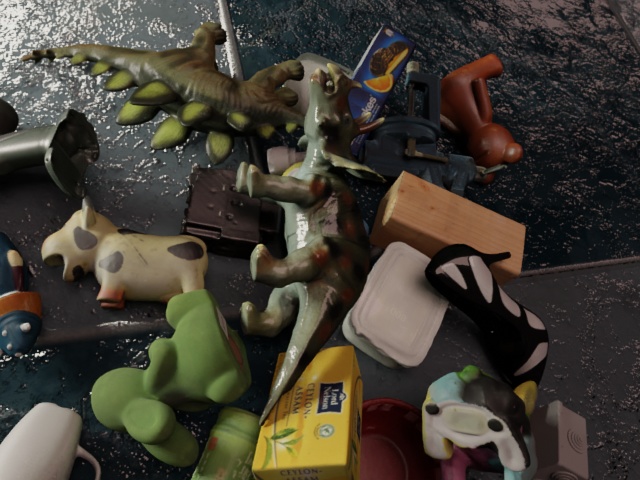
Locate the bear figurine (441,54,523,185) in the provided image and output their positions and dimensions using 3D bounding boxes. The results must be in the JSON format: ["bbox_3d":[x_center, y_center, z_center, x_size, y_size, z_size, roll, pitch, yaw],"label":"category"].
[{"bbox_3d":[0.287,-0.206,0.934,0.132,0.120,0.196,-26,76,-32],"label":"bear figurine"}]

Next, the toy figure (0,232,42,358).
[{"bbox_3d":[-0.354,0.062,0.610,0.058,0.064,0.154,-14,67,-46],"label":"toy figure"}]

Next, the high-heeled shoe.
[{"bbox_3d":[0.223,0.122,0.729,0.145,0.086,0.248,-14,94,-25],"label":"high-heeled shoe"}]

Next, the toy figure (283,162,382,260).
[{"bbox_3d":[0.009,-0.033,0.773,0.082,0.089,0.180,-34,86,-43],"label":"toy figure"}]

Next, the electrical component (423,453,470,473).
[{"bbox_3d":[0.154,0.262,0.699,0.094,0.021,0.063,24,59,-6],"label":"electrical component"}]

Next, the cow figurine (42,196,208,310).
[{"bbox_3d":[-0.236,0.020,0.660,0.195,0.085,0.127,6,68,-13],"label":"cow figurine"}]

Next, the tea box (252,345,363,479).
[{"bbox_3d":[-0.006,0.199,0.591,0.098,0.068,0.170,-9,27,10],"label":"tea box"}]

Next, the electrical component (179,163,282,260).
[{"bbox_3d":[-0.121,-0.038,0.744,0.134,0.058,0.115,8,63,-14],"label":"electrical component"}]

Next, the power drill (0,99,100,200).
[{"bbox_3d":[-0.382,-0.081,0.640,0.207,0.085,0.232,-7,53,14],"label":"power drill"}]

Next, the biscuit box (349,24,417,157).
[{"bbox_3d":[0.068,-0.218,0.808,0.063,0.059,0.202,30,82,-9],"label":"biscuit box"}]

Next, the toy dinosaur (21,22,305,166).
[{"bbox_3d":[-0.191,-0.221,0.773,0.472,0.105,0.198,20,53,12],"label":"toy dinosaur"}]

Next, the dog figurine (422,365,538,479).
[{"bbox_3d":[0.205,0.207,0.649,0.219,0.109,0.191,-35,112,-60],"label":"dog figurine"}]

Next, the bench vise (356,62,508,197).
[{"bbox_3d":[0.170,-0.173,0.867,0.224,0.129,0.240,4,77,-1],"label":"bench vise"}]

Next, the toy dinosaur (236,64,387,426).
[{"bbox_3d":[0.000,0.002,0.650,0.192,0.131,0.404,0,77,-16],"label":"toy dinosaur"}]

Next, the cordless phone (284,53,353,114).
[{"bbox_3d":[-0.003,-0.189,0.855,0.146,0.088,0.184,24,72,-6],"label":"cordless phone"}]

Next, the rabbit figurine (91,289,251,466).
[{"bbox_3d":[-0.165,0.166,0.592,0.170,0.121,0.159,-26,44,-3],"label":"rabbit figurine"}]

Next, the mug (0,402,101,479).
[{"bbox_3d":[-0.276,0.225,0.542,0.110,0.080,0.107,16,50,-5],"label":"mug"}]
